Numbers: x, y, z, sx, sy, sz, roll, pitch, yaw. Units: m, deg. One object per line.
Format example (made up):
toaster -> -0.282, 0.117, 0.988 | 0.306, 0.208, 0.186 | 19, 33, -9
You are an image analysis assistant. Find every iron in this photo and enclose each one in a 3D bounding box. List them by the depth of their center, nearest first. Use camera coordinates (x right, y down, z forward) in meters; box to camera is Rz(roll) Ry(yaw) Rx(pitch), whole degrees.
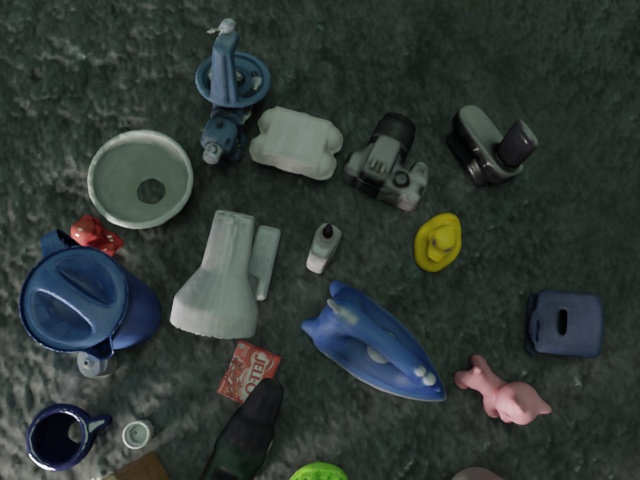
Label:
iron -> 0.101, 0.167, 0.872 | 0.258, 0.141, 0.119 | 35, 78, 5

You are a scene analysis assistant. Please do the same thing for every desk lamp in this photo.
desk lamp -> -0.133, 0.048, 0.850 | 0.118, 0.213, 0.203 | 12, 77, 0

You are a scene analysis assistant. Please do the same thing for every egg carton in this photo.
egg carton -> -0.039, -0.163, 0.974 | 0.150, 0.069, 0.107 | 15, 77, 1

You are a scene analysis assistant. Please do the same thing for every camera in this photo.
camera -> 0.125, -0.139, 0.961 | 0.143, 0.101, 0.137 | 25, 78, 3

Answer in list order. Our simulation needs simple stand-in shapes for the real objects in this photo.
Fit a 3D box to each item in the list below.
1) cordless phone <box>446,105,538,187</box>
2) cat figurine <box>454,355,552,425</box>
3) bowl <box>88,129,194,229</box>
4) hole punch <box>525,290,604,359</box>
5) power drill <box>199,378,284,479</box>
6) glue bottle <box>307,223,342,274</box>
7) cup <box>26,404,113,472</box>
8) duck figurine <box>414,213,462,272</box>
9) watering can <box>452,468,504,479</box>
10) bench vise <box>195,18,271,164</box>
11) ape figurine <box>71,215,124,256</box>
cordless phone -> 0.289, -0.175, 0.933 | 0.094, 0.185, 0.147 | -35, 81, -9
cat figurine -> 0.281, 0.234, 0.879 | 0.127, 0.118, 0.067 | 41, 79, 6
bowl -> -0.287, -0.092, 0.944 | 0.167, 0.075, 0.167 | 1, 78, -3
hole punch -> 0.389, 0.137, 0.919 | 0.101, 0.091, 0.109 | 8, 77, -1
power drill -> -0.112, 0.296, 0.799 | 0.075, 0.208, 0.230 | 25, 78, 3
glue bottle -> 0.008, 0.003, 0.887 | 0.037, 0.173, 0.078 | 24, 78, 3
cup -> -0.357, 0.282, 0.849 | 0.118, 0.095, 0.091 | -20, 79, -7
duck figurine -> 0.201, -0.002, 0.942 | 0.077, 0.086, 0.105 | 29, 78, 4
watering can -> 0.256, 0.388, 0.805 | 0.173, 0.194, 0.101 | -6, 78, -4
bench vise -> -0.137, -0.230, 0.907 | 0.121, 0.219, 0.207 | -4, 78, -3
ape figurine -> -0.366, -0.007, 0.913 | 0.076, 0.092, 0.078 | -17, 79, -6
